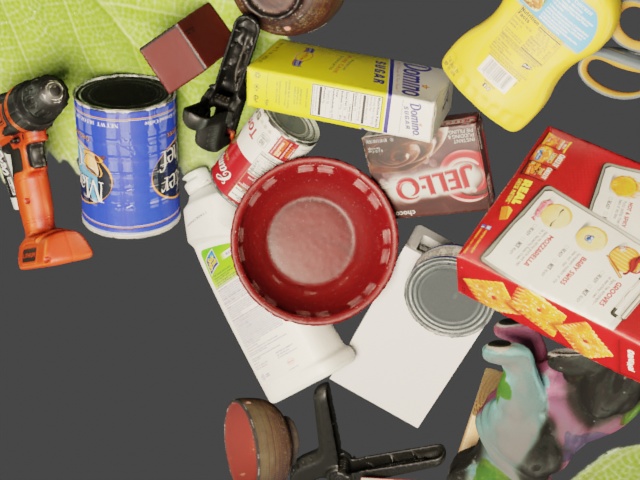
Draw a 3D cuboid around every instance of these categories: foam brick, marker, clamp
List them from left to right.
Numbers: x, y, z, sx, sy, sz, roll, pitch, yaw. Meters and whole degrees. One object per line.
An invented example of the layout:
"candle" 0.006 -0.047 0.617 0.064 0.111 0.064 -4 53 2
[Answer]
"marker" -0.349 -0.092 1.186 0.020 0.020 0.121 -2 115 21
"foam brick" -0.125 -0.185 1.022 0.051 0.078 0.053 -27 104 31
"clamp" -0.089 -0.140 1.014 0.039 0.171 0.120 32 82 1
"clamp" 0.019 0.253 1.221 0.164 0.036 0.210 36 125 -11

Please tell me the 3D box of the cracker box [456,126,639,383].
"cracker box" 0.249 0.016 0.911 0.214 0.164 0.072 27 155 23

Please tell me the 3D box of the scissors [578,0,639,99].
"scissors" 0.315 -0.149 0.889 0.202 0.016 0.096 13 112 31

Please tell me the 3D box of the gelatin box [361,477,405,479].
"gelatin box" 0.086 0.302 1.205 0.089 0.030 0.073 4 134 -2

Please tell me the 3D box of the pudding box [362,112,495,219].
"pudding box" 0.105 -0.070 1.021 0.114 0.039 0.090 -4 116 23

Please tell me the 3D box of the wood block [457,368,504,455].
"wood block" 0.186 0.252 1.132 0.091 0.090 0.206 18 122 10

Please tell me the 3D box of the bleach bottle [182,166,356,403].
"bleach bottle" -0.066 0.036 1.098 0.103 0.067 0.251 -32 84 34

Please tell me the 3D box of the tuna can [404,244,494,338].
"tuna can" 0.124 0.047 1.006 0.086 0.033 0.086 8 119 15

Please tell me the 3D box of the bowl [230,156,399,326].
"bowl" -0.007 0.001 1.037 0.162 0.055 0.162 0 89 -4

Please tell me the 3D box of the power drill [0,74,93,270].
"power drill" -0.282 -0.067 1.086 0.185 0.057 0.187 -9 92 60

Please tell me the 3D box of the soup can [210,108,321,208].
"soup can" -0.054 -0.085 1.054 0.068 0.068 0.102 39 122 -3

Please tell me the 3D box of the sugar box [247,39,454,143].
"sugar box" 0.029 -0.140 0.980 0.176 0.093 0.048 10 120 14

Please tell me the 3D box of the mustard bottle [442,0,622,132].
"mustard bottle" 0.198 -0.190 0.912 0.096 0.058 0.192 45 123 6

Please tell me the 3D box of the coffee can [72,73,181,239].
"coffee can" -0.194 -0.086 1.083 0.103 0.102 0.140 10 119 15
